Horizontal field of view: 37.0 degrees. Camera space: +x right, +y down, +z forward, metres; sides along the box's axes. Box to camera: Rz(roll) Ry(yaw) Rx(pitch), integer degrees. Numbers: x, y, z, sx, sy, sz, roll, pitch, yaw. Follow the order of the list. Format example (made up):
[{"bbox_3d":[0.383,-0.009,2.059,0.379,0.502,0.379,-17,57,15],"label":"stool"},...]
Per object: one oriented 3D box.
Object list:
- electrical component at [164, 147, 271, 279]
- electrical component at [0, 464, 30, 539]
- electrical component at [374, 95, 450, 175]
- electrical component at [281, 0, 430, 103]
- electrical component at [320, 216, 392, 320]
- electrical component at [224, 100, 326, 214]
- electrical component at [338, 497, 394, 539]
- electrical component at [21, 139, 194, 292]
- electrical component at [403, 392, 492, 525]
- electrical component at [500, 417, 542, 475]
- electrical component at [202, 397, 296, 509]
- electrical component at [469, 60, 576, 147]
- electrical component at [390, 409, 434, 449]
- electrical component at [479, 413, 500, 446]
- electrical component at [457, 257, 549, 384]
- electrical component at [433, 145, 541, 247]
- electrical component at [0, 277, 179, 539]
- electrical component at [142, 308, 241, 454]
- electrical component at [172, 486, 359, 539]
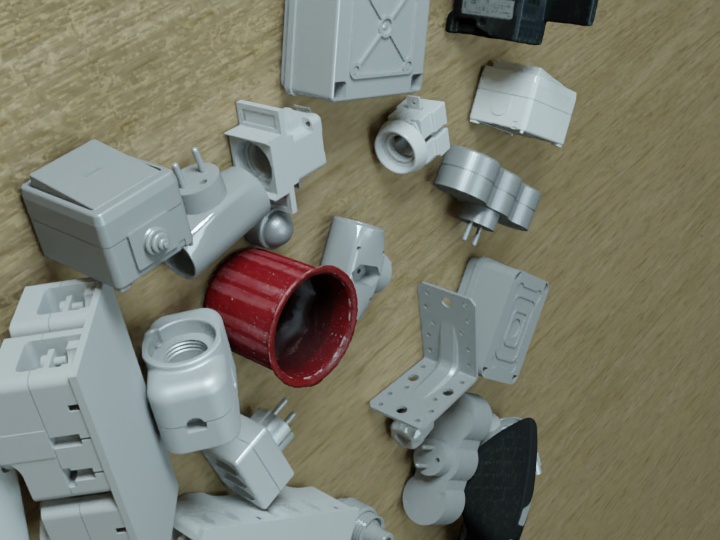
[{"bbox_3d":[-0.108,-0.047,0.742,0.077,0.043,0.079,-44,135,-30],"label":"electrical component"},{"bbox_3d":[-0.247,0.160,0.650,0.078,0.057,0.113,-26,125,-42],"label":"electrical component"},{"bbox_3d":[0.044,-0.111,0.901,0.055,0.048,0.066,-45,136,-41],"label":"electrical component"},{"bbox_3d":[-0.001,-0.185,0.802,0.109,0.056,0.108,-17,118,-47],"label":"electrical component"},{"bbox_3d":[0.000,0.000,0.897,0.079,0.043,0.077,8,100,-52],"label":"electrical component"},{"bbox_3d":[-0.060,-0.087,0.787,0.064,0.042,0.081,-37,132,-41],"label":"electrical component"},{"bbox_3d":[0.002,0.238,0.989,0.043,0.062,0.043,-25,124,-43],"label":"electrical component"},{"bbox_3d":[-0.150,-0.035,0.652,0.062,0.096,0.061,-38,132,-35],"label":"electrical component"},{"bbox_3d":[0.078,0.186,1.069,0.074,0.052,0.138,17,92,-53],"label":"electrical component"},{"bbox_3d":[0.164,0.194,1.175,0.048,0.066,0.055,-26,105,-43],"label":"electrical component"},{"bbox_3d":[-0.079,0.136,0.857,0.076,0.047,0.065,-49,138,-26],"label":"electrical component"},{"bbox_3d":[0.158,-0.155,1.008,0.096,0.062,0.061,7,100,-52],"label":"electrical component"},{"bbox_3d":[0.057,0.142,1.039,0.061,0.035,0.035,-45,136,-33],"label":"electrical component"},{"bbox_3d":[0.128,0.185,1.141,0.040,0.040,0.078,-28,126,-42],"label":"electrical component"},{"bbox_3d":[0.132,0.050,1.071,0.078,0.057,0.113,19,90,-53],"label":"electrical component"},{"bbox_3d":[0.115,-0.059,1.006,0.138,0.052,0.073,24,87,-53],"label":"electrical component"},{"bbox_3d":[-0.171,0.110,0.675,0.105,0.060,0.186,-94,175,-57],"label":"electrical component"},{"bbox_3d":[-0.116,0.071,0.742,0.054,0.095,0.059,-12,123,-3],"label":"electrical component"},{"bbox_3d":[-0.093,0.238,0.873,0.186,0.060,0.105,9,99,-52],"label":"electrical component"}]
